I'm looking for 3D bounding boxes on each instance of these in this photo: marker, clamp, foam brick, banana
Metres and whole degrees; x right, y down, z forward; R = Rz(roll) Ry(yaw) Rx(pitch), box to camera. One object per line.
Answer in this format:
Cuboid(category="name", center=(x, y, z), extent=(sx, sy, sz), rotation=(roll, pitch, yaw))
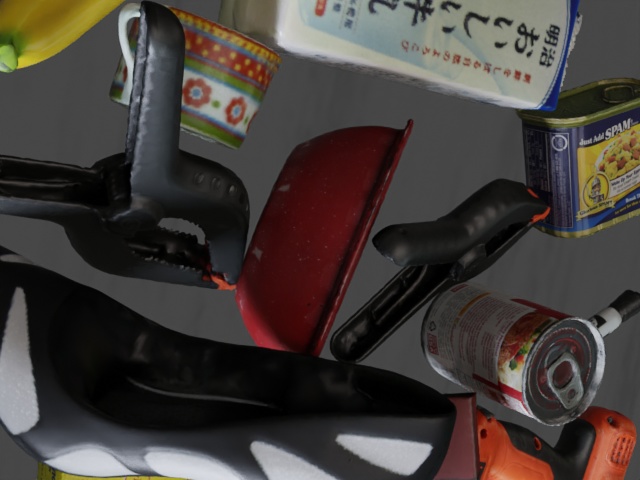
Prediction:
Cuboid(category="marker", center=(0.192, 0.071, 0.777), extent=(0.121, 0.020, 0.020), rotation=(-31, 116, -23))
Cuboid(category="clamp", center=(0.079, 0.002, 0.650), extent=(0.171, 0.120, 0.039), rotation=(-35, 73, -26))
Cuboid(category="foam brick", center=(0.058, 0.121, 0.654), extent=(0.078, 0.053, 0.051), rotation=(-5, 85, 10))
Cuboid(category="clamp", center=(-0.105, -0.022, 0.516), extent=(0.165, 0.036, 0.210), rotation=(-17, 150, 11))
Cuboid(category="banana", center=(-0.091, -0.135, 0.515), extent=(0.197, 0.070, 0.037), rotation=(-47, 132, -26))

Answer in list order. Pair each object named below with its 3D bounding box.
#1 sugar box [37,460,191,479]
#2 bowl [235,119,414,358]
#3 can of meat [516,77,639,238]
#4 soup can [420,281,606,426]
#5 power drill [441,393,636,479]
Cuboid(category="sugar box", center=(-0.069, 0.125, 0.604), extent=(0.175, 0.048, 0.093), rotation=(0, 103, -32))
Cuboid(category="bowl", center=(-0.004, 0.001, 0.578), extent=(0.055, 0.162, 0.162), rotation=(22, 88, 2))
Cuboid(category="can of meat", center=(0.185, -0.056, 0.721), extent=(0.101, 0.058, 0.084), rotation=(-20, 113, -27))
Cuboid(category="soup can", center=(0.120, 0.069, 0.679), extent=(0.068, 0.102, 0.068), rotation=(-8, 106, -31))
Cuboid(category="power drill", center=(0.135, 0.193, 0.747), extent=(0.187, 0.057, 0.184), rotation=(21, 86, -37))
